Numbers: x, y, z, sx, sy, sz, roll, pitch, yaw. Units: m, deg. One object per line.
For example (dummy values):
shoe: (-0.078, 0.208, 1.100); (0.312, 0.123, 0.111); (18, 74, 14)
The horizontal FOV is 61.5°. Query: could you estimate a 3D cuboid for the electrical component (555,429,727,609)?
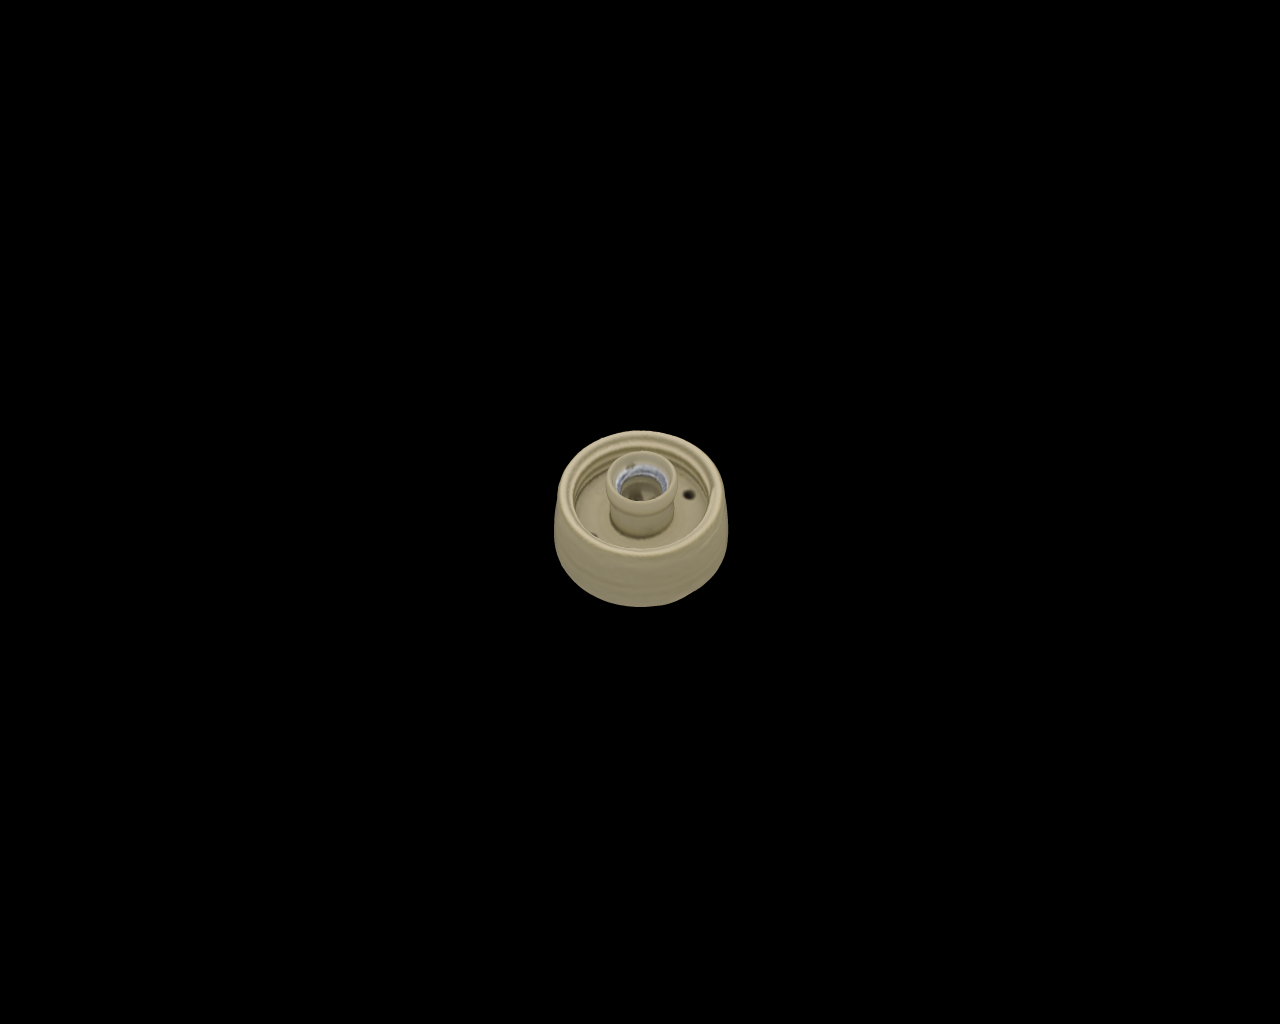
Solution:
electrical component: (0.001, -0.003, 0.650); (0.108, 0.108, 0.060); (0, -39, 0)
